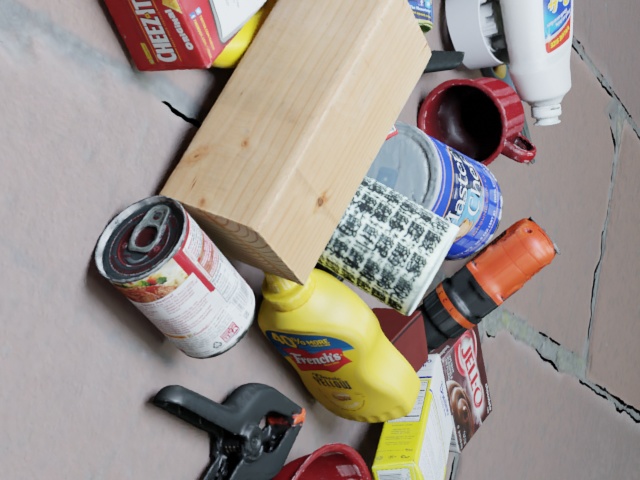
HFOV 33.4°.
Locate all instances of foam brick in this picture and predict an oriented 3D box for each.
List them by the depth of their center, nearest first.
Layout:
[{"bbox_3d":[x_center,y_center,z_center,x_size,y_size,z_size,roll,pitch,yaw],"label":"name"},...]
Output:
[{"bbox_3d":[0.057,0.103,0.973,0.078,0.053,0.051,-39,124,-48],"label":"foam brick"}]

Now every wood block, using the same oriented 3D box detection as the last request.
[{"bbox_3d":[-0.012,-0.086,0.771,0.206,0.090,0.090,-61,148,-15],"label":"wood block"}]

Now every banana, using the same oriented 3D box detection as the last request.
[{"bbox_3d":[-0.038,-0.180,0.823,0.069,0.037,0.197,49,49,-23],"label":"banana"}]

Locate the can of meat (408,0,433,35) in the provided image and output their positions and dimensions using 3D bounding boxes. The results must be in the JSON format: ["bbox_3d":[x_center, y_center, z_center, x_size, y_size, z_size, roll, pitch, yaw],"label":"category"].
[{"bbox_3d":[0.048,-0.218,0.898,0.101,0.058,0.084,2,83,-35],"label":"can of meat"}]

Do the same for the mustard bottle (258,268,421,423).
[{"bbox_3d":[0.005,0.075,0.850,0.191,0.096,0.058,56,49,-43],"label":"mustard bottle"}]

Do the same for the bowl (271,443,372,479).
[{"bbox_3d":[-0.016,0.242,0.869,0.161,0.055,0.162,-7,99,-57],"label":"bowl"}]

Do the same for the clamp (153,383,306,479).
[{"bbox_3d":[-0.065,0.163,0.802,0.171,0.039,0.120,3,91,-57],"label":"clamp"}]

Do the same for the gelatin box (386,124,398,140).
[{"bbox_3d":[0.015,-0.111,0.876,0.073,0.030,0.089,-30,101,-34],"label":"gelatin box"}]

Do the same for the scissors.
[{"bbox_3d":[0.217,-0.165,1.232,0.096,0.016,0.202,-39,124,-47],"label":"scissors"}]

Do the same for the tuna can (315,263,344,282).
[{"bbox_3d":[-0.006,0.001,0.885,0.086,0.034,0.086,-7,98,-57],"label":"tuna can"}]

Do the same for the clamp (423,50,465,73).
[{"bbox_3d":[0.065,-0.167,0.972,0.164,0.036,0.209,50,53,-36],"label":"clamp"}]

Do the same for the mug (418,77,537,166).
[{"bbox_3d":[0.166,-0.114,1.073,0.081,0.117,0.093,-26,144,-59],"label":"mug"}]

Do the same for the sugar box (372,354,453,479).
[{"bbox_3d":[0.089,0.191,0.994,0.176,0.048,0.093,-68,149,-62],"label":"sugar box"}]

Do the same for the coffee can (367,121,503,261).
[{"bbox_3d":[0.092,-0.041,0.969,0.140,0.103,0.103,17,79,-56],"label":"coffee can"}]

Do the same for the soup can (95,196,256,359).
[{"bbox_3d":[-0.095,0.027,0.720,0.102,0.069,0.068,54,49,-45],"label":"soup can"}]

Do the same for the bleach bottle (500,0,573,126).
[{"bbox_3d":[0.224,-0.245,1.089,0.102,0.068,0.251,-23,110,-47],"label":"bleach bottle"}]

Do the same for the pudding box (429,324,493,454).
[{"bbox_3d":[0.141,0.151,1.118,0.089,0.039,0.113,-37,123,-50],"label":"pudding box"}]

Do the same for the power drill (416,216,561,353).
[{"bbox_3d":[0.163,0.045,1.070,0.057,0.185,0.187,53,20,4],"label":"power drill"}]

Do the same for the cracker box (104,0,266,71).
[{"bbox_3d":[-0.079,-0.241,0.720,0.213,0.072,0.164,-59,139,-38],"label":"cracker box"}]
